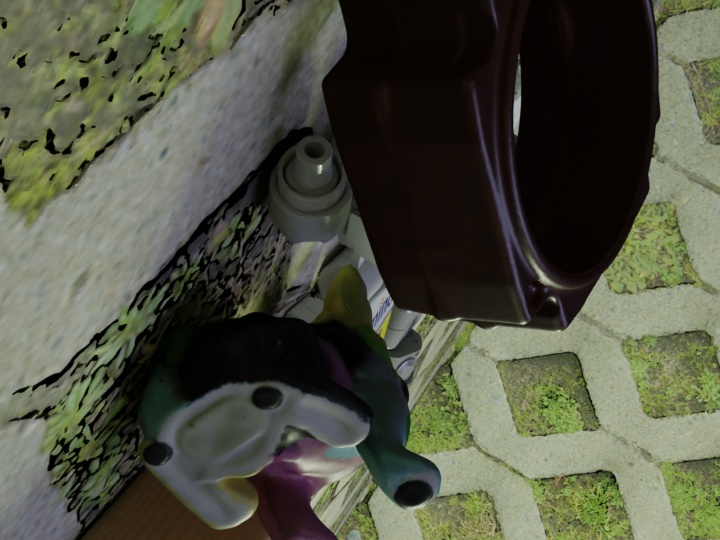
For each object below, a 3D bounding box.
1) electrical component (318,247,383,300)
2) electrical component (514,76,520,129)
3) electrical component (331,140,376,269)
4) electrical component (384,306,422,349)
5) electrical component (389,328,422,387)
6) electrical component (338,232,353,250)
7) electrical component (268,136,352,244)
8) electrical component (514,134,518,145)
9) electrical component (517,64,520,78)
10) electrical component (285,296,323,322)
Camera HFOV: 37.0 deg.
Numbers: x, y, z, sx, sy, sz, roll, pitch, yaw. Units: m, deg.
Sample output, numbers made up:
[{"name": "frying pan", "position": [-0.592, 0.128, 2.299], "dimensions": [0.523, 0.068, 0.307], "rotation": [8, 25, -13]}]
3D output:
[{"name": "electrical component", "position": [0.000, 0.000, 0.814], "dimensions": [0.078, 0.040, 0.040], "rotation": [-46, 165, -51]}, {"name": "electrical component", "position": [0.102, -0.129, 0.901], "dimensions": [0.099, 0.048, 0.099], "rotation": [-46, 165, -52]}, {"name": "electrical component", "position": [0.000, -0.041, 0.617], "dimensions": [0.042, 0.064, 0.081], "rotation": [-55, 171, -25]}, {"name": "electrical component", "position": [0.035, 0.026, 1.034], "dimensions": [0.059, 0.054, 0.095], "rotation": [-63, 169, 28]}, {"name": "electrical component", "position": [0.019, 0.082, 1.059], "dimensions": [0.080, 0.080, 0.051], "rotation": [-44, 158, -56]}, {"name": "electrical component", "position": [0.016, -0.040, 0.718], "dimensions": [0.078, 0.058, 0.057], "rotation": [-55, 167, -18]}, {"name": "electrical component", "position": [-0.025, -0.043, 0.543], "dimensions": [0.043, 0.043, 0.062], "rotation": [-53, 168, -26]}, {"name": "electrical component", "position": [0.044, -0.067, 0.659], "dimensions": [0.059, 0.095, 0.053], "rotation": [-51, 168, -38]}, {"name": "electrical component", "position": [0.136, -0.195, 0.816], "dimensions": [0.063, 0.078, 0.121], "rotation": [-36, 170, 0]}, {"name": "electrical component", "position": [-0.049, 0.074, 0.779], "dimensions": [0.083, 0.047, 0.076], "rotation": [-63, 169, 27]}]
